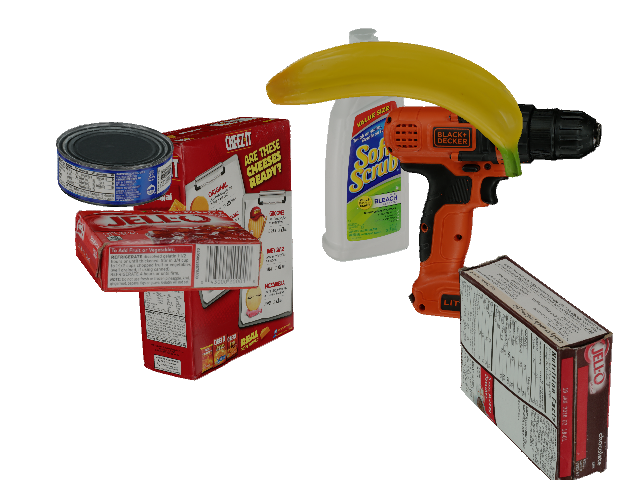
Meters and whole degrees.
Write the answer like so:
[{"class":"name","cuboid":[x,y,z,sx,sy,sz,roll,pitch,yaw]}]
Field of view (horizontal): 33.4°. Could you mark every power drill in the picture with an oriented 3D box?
[{"class":"power drill","cuboid":[0.146,-0.026,0.922,0.185,0.188,0.057,4,14,23]}]

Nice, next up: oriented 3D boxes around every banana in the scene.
[{"class":"banana","cuboid":[0.063,-0.102,0.739,0.197,0.069,0.037,16,-2,-13]}]

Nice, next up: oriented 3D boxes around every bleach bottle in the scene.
[{"class":"bleach bottle","cuboid":[0.046,-0.107,1.183,0.102,0.251,0.068,-10,24,-13]}]

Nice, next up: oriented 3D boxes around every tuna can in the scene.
[{"class":"tuna can","cuboid":[-0.153,-0.057,0.795,0.086,0.034,0.086,5,27,-3]}]

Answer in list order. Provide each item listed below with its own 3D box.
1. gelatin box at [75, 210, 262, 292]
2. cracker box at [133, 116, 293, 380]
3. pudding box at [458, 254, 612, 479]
[{"class":"gelatin box","cuboid":[-0.086,0.004,0.590,0.089,0.030,0.073,0,15,-22]},{"class":"cracker box","cuboid":[-0.097,0.001,0.991,0.072,0.214,0.163,7,16,32]},{"class":"pudding box","cuboid":[0.122,0.072,0.618,0.039,0.090,0.114,-13,26,-20]}]
